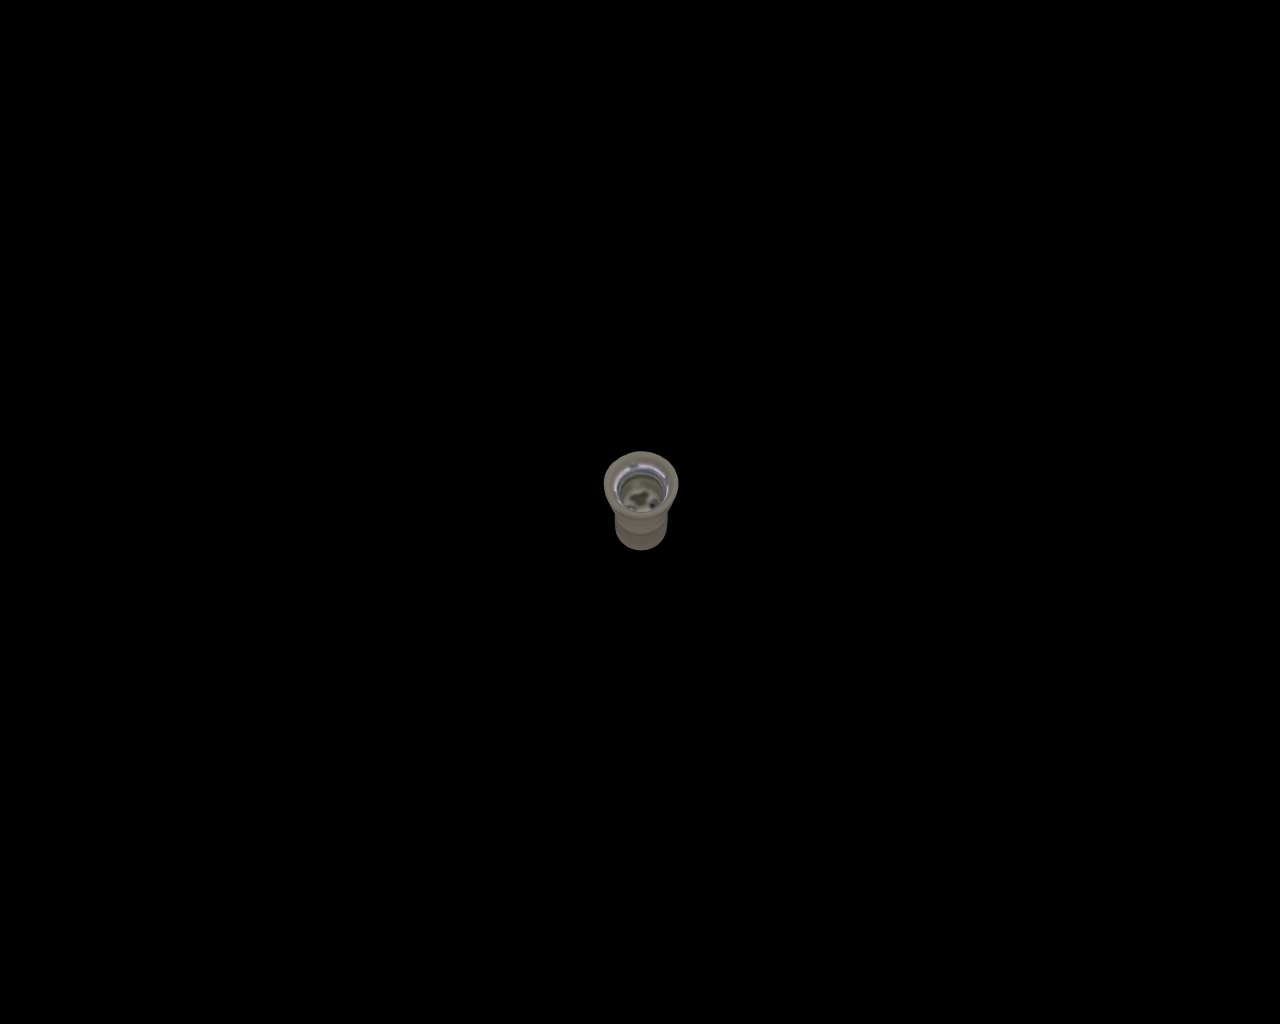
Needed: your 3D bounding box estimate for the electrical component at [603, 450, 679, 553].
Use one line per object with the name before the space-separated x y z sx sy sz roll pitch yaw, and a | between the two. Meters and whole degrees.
electrical component | 0.001 -0.003 0.650 0.044 0.044 0.065 0 -27 0
